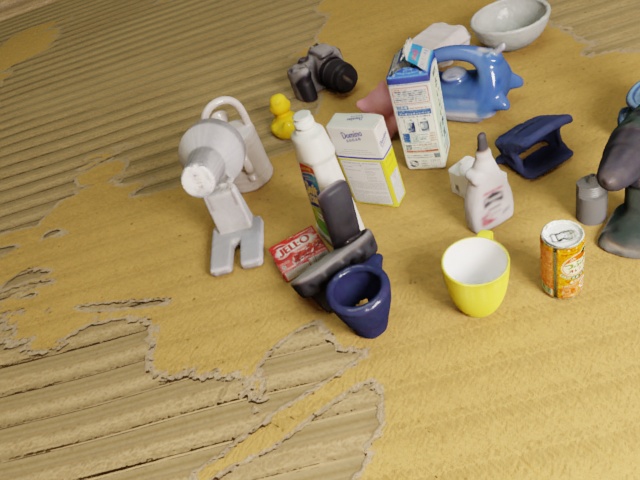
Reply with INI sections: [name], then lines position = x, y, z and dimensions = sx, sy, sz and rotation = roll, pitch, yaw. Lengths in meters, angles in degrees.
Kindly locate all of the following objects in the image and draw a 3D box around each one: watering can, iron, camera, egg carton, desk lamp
[watering can]
position = -0.177, -0.201, 1.149
dimensions = 0.172, 0.194, 0.101
rotation = 26, 60, 40
[iron]
position = 0.258, -0.326, 1.134
dimensions = 0.257, 0.142, 0.119
rotation = 12, 52, 33
[camera]
position = 0.012, -0.393, 1.340
dimensions = 0.143, 0.101, 0.136
rotation = -35, 43, -13
[egg carton]
position = 0.265, -0.435, 1.300
dimensions = 0.150, 0.070, 0.107
rotation = -42, 45, -20
[desk lamp]
position = -0.176, -0.083, 1.011
dimensions = 0.118, 0.214, 0.203
rotation = -16, 42, 7

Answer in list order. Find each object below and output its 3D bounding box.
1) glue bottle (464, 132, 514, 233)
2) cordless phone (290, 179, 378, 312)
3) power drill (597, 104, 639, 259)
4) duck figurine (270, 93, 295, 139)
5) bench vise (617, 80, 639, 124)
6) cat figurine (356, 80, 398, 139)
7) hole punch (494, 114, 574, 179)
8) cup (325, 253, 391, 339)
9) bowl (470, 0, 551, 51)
[glue bottle]
position = 0.251, -0.090, 0.867
dimensions = 0.078, 0.173, 0.037
rotation = -31, 42, -9
[cordless phone]
position = 0.008, 0.003, 0.864
dimensions = 0.148, 0.185, 0.093
rotation = -38, 44, -17
[power drill]
position = 0.420, -0.078, 0.756
dimensions = 0.075, 0.209, 0.230
rotation = 18, 55, 36
[duck figurine]
position = -0.083, -0.282, 1.275
dimensions = 0.077, 0.086, 0.104
rotation = -22, 42, 1
[bench vise]
position = 0.569, -0.249, 0.862
dimensions = 0.207, 0.220, 0.121
rotation = -3, 45, 20
[cat figurine]
position = 0.141, -0.256, 1.128
dimensions = 0.127, 0.118, 0.067
rotation = 12, 52, 32
[hole punch]
position = 0.357, -0.172, 0.969
dimensions = 0.109, 0.091, 0.100
rotation = -30, 42, -9
[cup]
position = 0.068, 0.086, 0.820
dimensions = 0.091, 0.095, 0.118
rotation = 9, 50, 30
[bowl]
position = 0.420, -0.465, 1.261
dimensions = 0.167, 0.075, 0.167
rotation = -12, 43, 11
